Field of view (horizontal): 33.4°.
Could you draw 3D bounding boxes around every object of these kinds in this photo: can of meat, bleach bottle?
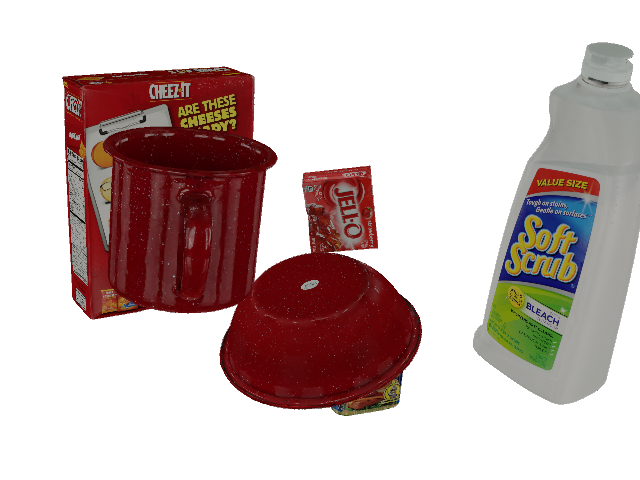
[{"bbox_3d":[0.060,0.178,1.407,0.102,0.084,0.057,-5,25,-22],"label":"can of meat"},{"bbox_3d":[0.169,-0.014,0.731,0.067,0.251,0.103,-19,37,-33],"label":"bleach bottle"}]

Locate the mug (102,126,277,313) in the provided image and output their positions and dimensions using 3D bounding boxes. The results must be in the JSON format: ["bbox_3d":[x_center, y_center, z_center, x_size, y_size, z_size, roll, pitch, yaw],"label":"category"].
[{"bbox_3d":[-0.071,-0.008,0.573,0.093,0.081,0.117,1,20,-15],"label":"mug"}]

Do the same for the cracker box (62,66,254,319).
[{"bbox_3d":[-0.148,-0.047,0.986,0.163,0.214,0.072,-9,20,-29],"label":"cracker box"}]

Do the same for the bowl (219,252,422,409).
[{"bbox_3d":[-0.004,0.057,0.829,0.162,0.055,0.162,-7,32,5],"label":"bowl"}]

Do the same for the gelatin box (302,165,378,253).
[{"bbox_3d":[0.021,-0.032,1.135,0.073,0.089,0.030,-5,29,4],"label":"gelatin box"}]
